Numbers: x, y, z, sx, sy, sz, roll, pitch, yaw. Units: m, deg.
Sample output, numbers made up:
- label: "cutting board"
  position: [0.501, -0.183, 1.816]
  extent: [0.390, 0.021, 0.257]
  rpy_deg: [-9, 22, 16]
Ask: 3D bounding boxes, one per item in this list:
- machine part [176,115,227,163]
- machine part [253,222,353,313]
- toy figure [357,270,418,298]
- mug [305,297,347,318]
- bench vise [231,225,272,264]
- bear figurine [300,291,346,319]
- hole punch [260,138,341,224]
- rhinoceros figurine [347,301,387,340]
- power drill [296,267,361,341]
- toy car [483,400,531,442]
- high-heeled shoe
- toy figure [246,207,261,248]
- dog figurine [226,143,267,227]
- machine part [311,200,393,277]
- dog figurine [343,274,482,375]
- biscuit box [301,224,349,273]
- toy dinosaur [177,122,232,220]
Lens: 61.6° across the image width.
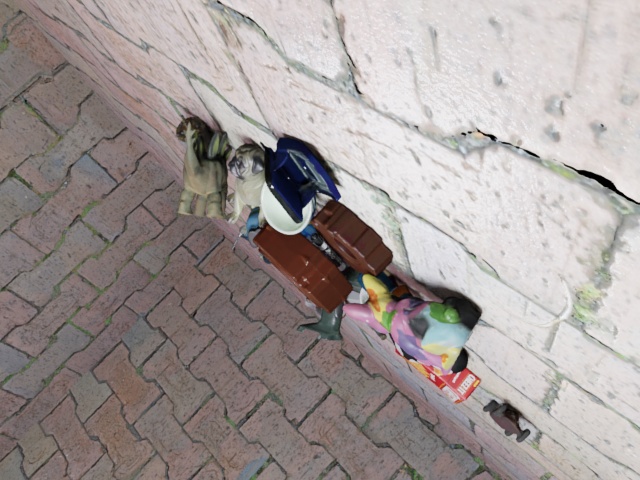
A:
- label: "machine part"
  position: [-0.303, -0.237, 1.383]
  extent: [0.079, 0.079, 0.243]
  rpy_deg: [39, 168, 23]
- label: "machine part"
  position: [-0.038, 0.054, 1.137]
  extent: [0.202, 0.087, 0.200]
  rpy_deg: [38, 172, 31]
- label: "toy figure"
  position: [0.146, 0.107, 1.101]
  extent: [0.155, 0.058, 0.064]
  rpy_deg: [36, 128, 31]
- label: "mug"
  position: [0.016, 0.156, 1.429]
  extent: [0.107, 0.110, 0.080]
  rpy_deg: [-88, -6, -66]
- label: "bench vise"
  position: [-0.167, 0.014, 1.711]
  extent: [0.240, 0.129, 0.224]
  rpy_deg: [29, 171, -34]
- label: "bear figurine"
  position: [0.012, 0.123, 1.526]
  extent: [0.196, 0.120, 0.131]
  rpy_deg: [36, 164, 27]
- label: "hole punch"
  position: [-0.031, -0.109, 0.891]
  extent: [0.142, 0.092, 0.116]
  rpy_deg: [48, -161, -39]
- label: "rhinoceros figurine"
  position: [0.141, 0.189, 1.449]
  extent: [0.190, 0.073, 0.112]
  rpy_deg: [50, 179, -40]
- label: "power drill"
  position: [0.010, 0.122, 1.271]
  extent: [0.232, 0.207, 0.086]
  rpy_deg: [15, 176, 26]
- label: "toy car"
  position: [0.441, 0.421, 1.267]
  extent: [0.089, 0.053, 0.202]
  rpy_deg: [51, 176, 18]
- label: "high-heeled shoe"
  position: [0.229, 0.227, 1.228]
  extent: [0.249, 0.086, 0.145]
  rpy_deg: [31, 161, 34]
- label: "toy figure"
  position: [-0.131, -0.057, 1.280]
  extent: [0.082, 0.180, 0.089]
  rpy_deg: [7, 122, 2]
- label: "dog figurine"
  position: [-0.141, -0.145, 1.174]
  extent: [0.172, 0.121, 0.190]
  rpy_deg: [-99, 14, -50]
- label: "machine part"
  position: [0.060, 0.004, 1.029]
  extent: [0.179, 0.056, 0.179]
  rpy_deg: [41, 171, 8]
- label: "dog figurine"
  position: [0.150, 0.130, 0.926]
  extent: [0.219, 0.108, 0.191]
  rpy_deg: [27, 160, 18]
- label: "biscuit box"
  position: [-0.003, -0.004, 1.224]
  extent: [0.203, 0.059, 0.062]
  rpy_deg: [34, 166, 42]
- label: "toy dinosaur"
  position: [-0.262, -0.149, 1.215]
  extent: [0.105, 0.198, 0.471]
  rpy_deg: [5, 179, -6]
